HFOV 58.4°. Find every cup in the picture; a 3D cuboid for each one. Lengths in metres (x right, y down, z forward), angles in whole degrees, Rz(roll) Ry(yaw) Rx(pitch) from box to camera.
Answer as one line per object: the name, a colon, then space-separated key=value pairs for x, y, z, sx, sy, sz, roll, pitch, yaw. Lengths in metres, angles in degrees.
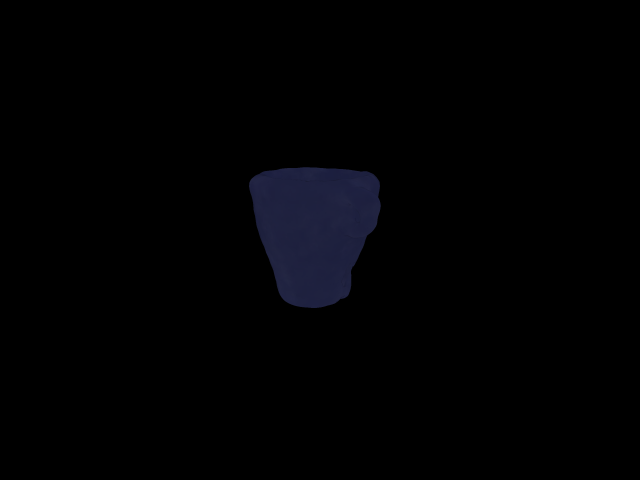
cup: x=0.004 y=0.001 z=0.400 sx=0.092 sy=0.095 sz=0.117 roll=-8 pitch=16 yaw=-30
